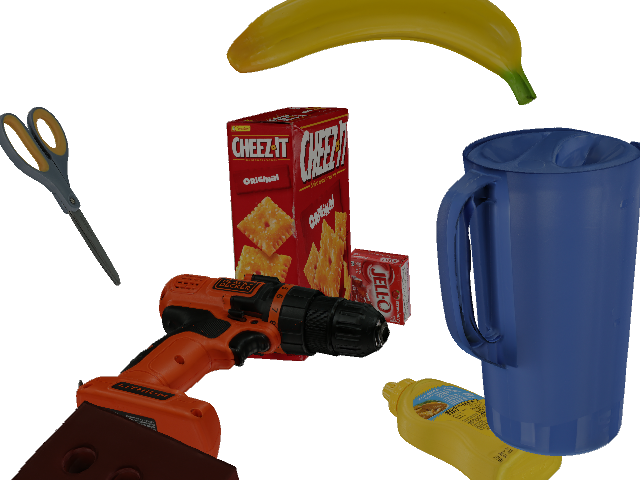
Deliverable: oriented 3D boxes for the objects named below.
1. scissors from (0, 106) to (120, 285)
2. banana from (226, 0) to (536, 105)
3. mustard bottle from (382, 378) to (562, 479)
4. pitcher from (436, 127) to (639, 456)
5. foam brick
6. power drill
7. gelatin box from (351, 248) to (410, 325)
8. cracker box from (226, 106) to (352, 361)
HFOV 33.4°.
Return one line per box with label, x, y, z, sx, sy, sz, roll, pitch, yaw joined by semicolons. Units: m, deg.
scissors;-0.253;-0.054;1.084;0.016;0.201;0.096;-24;27;27
banana;0.042;-0.128;0.652;0.197;0.069;0.037;4;-17;-11
mustard bottle;0.132;0.179;1.029;0.096;0.058;0.192;-15;25;-38
pitcher;0.172;0.042;0.826;0.149;0.243;0.145;0;19;12
foam brick;-0.075;0.111;0.425;0.078;0.051;0.052;18;44;23
power drill;-0.064;0.087;0.747;0.185;0.057;0.187;5;27;25
gelatin box;0.073;0.057;1.335;0.073;0.089;0.030;9;31;24
cracker box;-0.022;-0.013;1.001;0.072;0.214;0.164;2;12;18
